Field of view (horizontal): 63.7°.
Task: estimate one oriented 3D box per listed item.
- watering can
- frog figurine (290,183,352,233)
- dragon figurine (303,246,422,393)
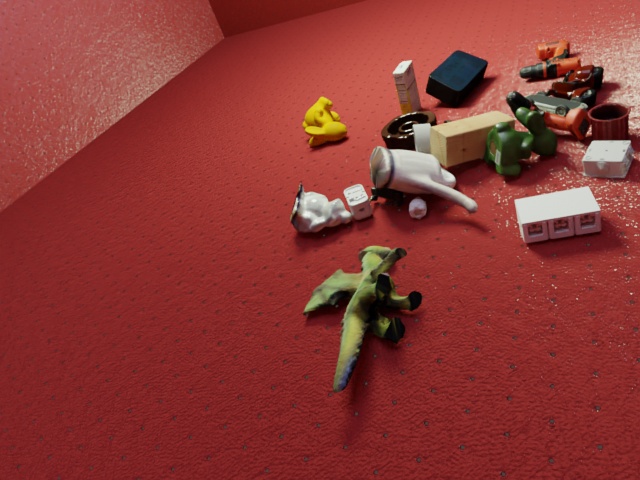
[{"bbox_3d":[0.249,-0.160,1.314,0.224,0.102,0.354,6,25,-12],"label":"watering can"},{"bbox_3d":[0.004,-0.070,1.396,0.159,0.120,0.140,17,27,-5],"label":"frog figurine"},{"bbox_3d":[0.064,0.136,1.077,0.241,0.121,0.418,-11,29,48],"label":"dragon figurine"}]
